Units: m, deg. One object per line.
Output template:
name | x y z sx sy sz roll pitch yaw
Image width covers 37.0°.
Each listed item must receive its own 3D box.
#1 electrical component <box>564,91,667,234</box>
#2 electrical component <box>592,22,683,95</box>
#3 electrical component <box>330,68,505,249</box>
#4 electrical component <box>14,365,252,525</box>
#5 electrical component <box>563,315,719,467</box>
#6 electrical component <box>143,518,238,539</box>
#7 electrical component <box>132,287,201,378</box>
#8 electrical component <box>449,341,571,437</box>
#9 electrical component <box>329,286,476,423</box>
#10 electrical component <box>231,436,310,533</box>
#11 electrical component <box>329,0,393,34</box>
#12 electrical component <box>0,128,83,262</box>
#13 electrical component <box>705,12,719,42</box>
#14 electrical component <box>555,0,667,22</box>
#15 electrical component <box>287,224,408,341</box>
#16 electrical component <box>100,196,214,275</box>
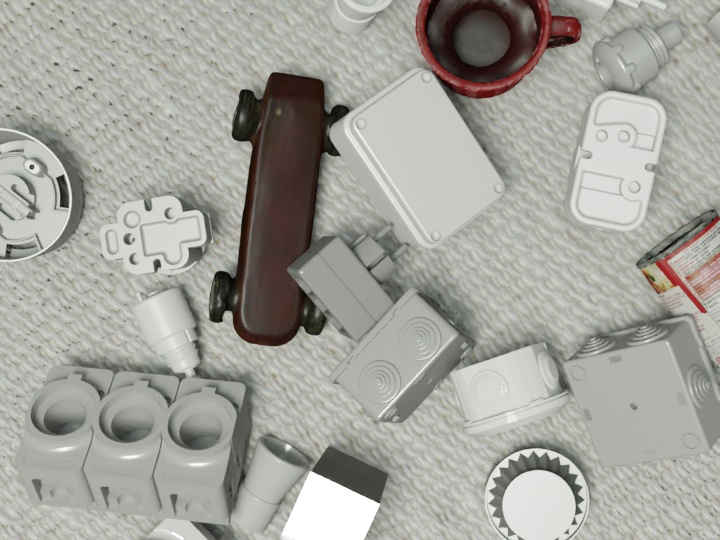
electrical component | 0.183 -0.076 0.778 0.054 0.059 0.095 12 91 5
electrical component | 0.205 -0.158 0.785 0.062 0.048 0.048 -32 87 -2
electrical component | 0.041 -0.079 0.773 0.078 0.057 0.113 -37 100 -13
electrical component | -0.163 0.125 0.787 0.150 0.061 0.089 5 48 5
electrical component | 0.201 0.088 0.759 0.100 0.048 0.099 -18 95 39
electrical component | -0.111 0.257 0.805 0.150 0.062 0.089 45 94 4
electrical component | -0.142 0.049 0.818 0.040 0.040 0.078 -25 88 5
electrical component | 0.107 0.087 0.776 0.080 0.080 0.051 -19 83 5
electrical component | 0.034 0.064 0.774 0.048 0.100 0.099 44 94 17
electrical component | -0.073 0.164 0.812 0.044 0.044 0.065 30 97 4
electrical component | -0.001 -0.199 0.791 0.044 0.065 0.044 1 83 -11
electrical component | -0.263 -0.055 0.816 0.099 0.064 0.099 0 90 5
electrical component | 0.305 -0.176 0.775 0.079 0.043 0.077 -43 87 4
electrical component | 0.192 -0.214 0.783 0.077 0.047 0.065 24 92 4
electrical component | 0.000 0.000 0.770 0.077 0.047 0.065 -42 101 -9
electrical component | -0.148 -0.025 0.809 0.078 0.057 0.058 -9 88 5
